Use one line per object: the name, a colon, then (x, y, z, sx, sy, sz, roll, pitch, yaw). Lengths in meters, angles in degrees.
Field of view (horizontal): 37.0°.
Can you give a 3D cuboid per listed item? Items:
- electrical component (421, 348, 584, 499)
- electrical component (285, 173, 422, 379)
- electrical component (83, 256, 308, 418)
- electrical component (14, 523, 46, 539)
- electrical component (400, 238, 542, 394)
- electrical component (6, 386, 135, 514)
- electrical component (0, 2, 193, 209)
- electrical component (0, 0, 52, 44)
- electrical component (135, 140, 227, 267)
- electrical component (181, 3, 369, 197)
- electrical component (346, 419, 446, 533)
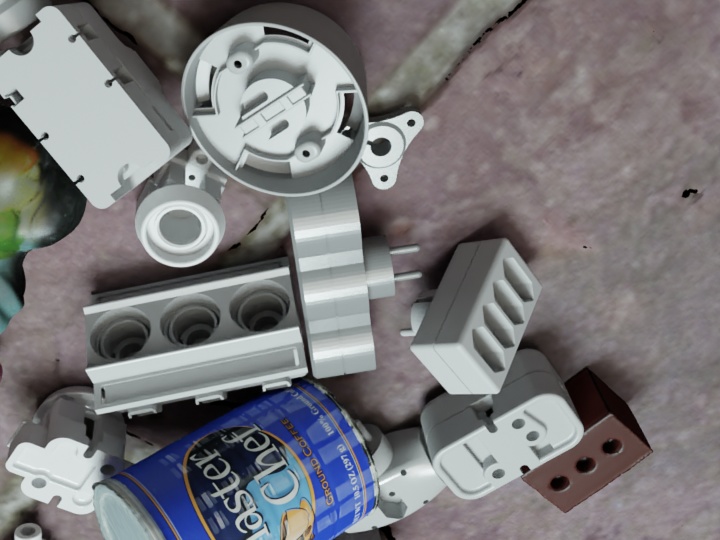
electrical component: (0.091, 0.098, 0.709, 0.095, 0.059, 0.053, -31, 122, 12)
electrical component: (0.000, 0.000, 0.635, 0.074, 0.052, 0.138, -9, 124, -3)
electrical component: (-0.095, 0.044, 0.641, 0.121, 0.078, 0.063, -11, 146, -2)
electrical component: (-0.227, 0.203, 0.738, 0.048, 0.048, 0.062, 2, 116, -10)
electrical component: (0.057, 0.029, 0.656, 0.076, 0.083, 0.047, -7, 135, 43)
electrical component: (-0.178, 0.110, 0.676, 0.078, 0.057, 0.058, 27, 115, -24)
electrical component: (-0.133, -0.084, 0.538, 0.050, 0.055, 0.089, -36, 100, 14)
electrical component: (-0.181, -0.138, 0.525, 0.040, 0.040, 0.046, -28, 116, 10)
electrical component: (-0.099, -0.033, 0.595, 0.048, 0.055, 0.066, 22, 117, -21)
electrical component: (-0.042, -0.088, 0.559, 0.099, 0.064, 0.099, 3, 120, 5)
electrical component: (0.008, 0.131, 0.727, 0.077, 0.043, 0.079, -28, 122, 10)
